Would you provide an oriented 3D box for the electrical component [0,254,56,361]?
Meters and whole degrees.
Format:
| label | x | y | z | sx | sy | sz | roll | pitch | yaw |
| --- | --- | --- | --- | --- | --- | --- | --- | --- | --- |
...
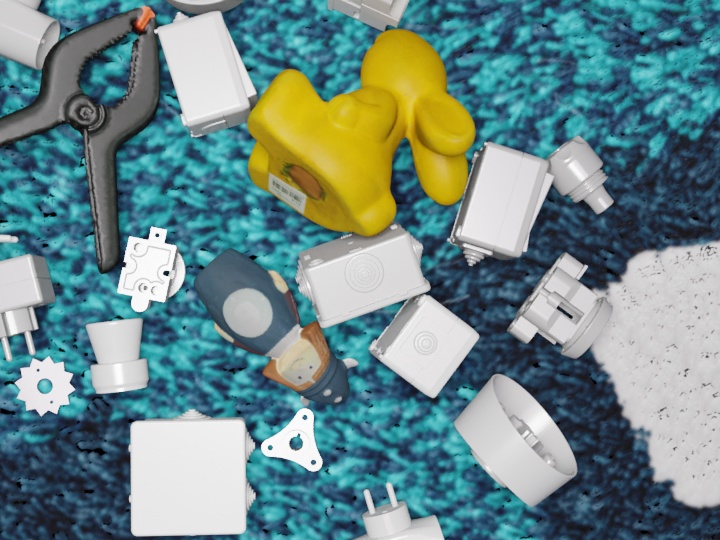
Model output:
| label | x | y | z | sx | sy | sz | roll | pitch | yaw |
| --- | --- | --- | --- | --- | --- | --- | --- | --- | --- |
| electrical component | -0.278 | 0.033 | 0.852 | 0.066 | 0.047 | 0.076 | -15 | 89 | -3 |

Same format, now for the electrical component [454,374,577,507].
| label | x | y | z | sx | sy | sz | roll | pitch | yaw |
| --- | --- | --- | --- | --- | --- | --- | --- | --- | --- |
| electrical component | 0.123 | 0.134 | 0.843 | 0.064 | 0.099 | 0.099 | -44 | 90 | 3 |

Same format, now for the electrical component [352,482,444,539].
| label | x | y | z | sx | sy | sz | roll | pitch | yaw |
| --- | --- | --- | --- | --- | --- | --- | --- | --- | --- |
| electrical component | 0.025 | 0.211 | 0.861 | 0.077 | 0.043 | 0.079 | -17 | 89 | -3 |

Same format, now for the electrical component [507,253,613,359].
| label | x | y | z | sx | sy | sz | roll | pitch | yaw |
| --- | --- | --- | --- | --- | --- | --- | --- | --- | --- |
| electrical component | 0.165 | 0.034 | 0.866 | 0.057 | 0.058 | 0.078 | 36 | 87 | 2 |

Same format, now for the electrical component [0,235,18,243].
| label | x | y | z | sx | sy | sz | roll | pitch | yaw |
| --- | --- | --- | --- | --- | --- | --- | --- | --- | --- |
| electrical component | -0.306 | -0.025 | 0.835 | 0.076 | 0.083 | 0.047 | 2 | 88 | -2 |

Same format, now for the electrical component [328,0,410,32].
| label | x | y | z | sx | sy | sz | roll | pitch | yaw |
| --- | --- | --- | --- | --- | --- | --- | --- | --- | --- |
| electrical component | 0.026 | -0.256 | 0.805 | 0.060 | 0.186 | 0.105 | 24 | 87 | -1 |

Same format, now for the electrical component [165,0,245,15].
| label | x | y | z | sx | sy | sz | roll | pitch | yaw |
| --- | --- | --- | --- | --- | --- | --- | --- | --- | --- |
| electrical component | -0.126 | -0.257 | 0.862 | 0.108 | 0.060 | 0.108 | 0 | 88 | -2 |

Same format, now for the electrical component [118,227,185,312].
| label | x | y | z | sx | sy | sz | roll | pitch | yaw |
| --- | --- | --- | --- | --- | --- | --- | --- | --- | --- |
| electrical component | -0.165 | 0.000 | 0.854 | 0.048 | 0.055 | 0.066 | 12 | 88 | -2 |

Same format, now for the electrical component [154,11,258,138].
| label | x | y | z | sx | sy | sz | roll | pitch | yaw |
| --- | --- | --- | --- | --- | --- | --- | --- | --- | --- |
| electrical component | -0.121 | -0.162 | 0.858 | 0.061 | 0.062 | 0.096 | -17 | 89 | -3 |

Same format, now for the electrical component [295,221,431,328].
| label | x | y | z | sx | sy | sz | roll | pitch | yaw |
| --- | --- | --- | --- | --- | --- | --- | --- | --- | --- |
| electrical component | 0.000 | 0.000 | 0.840 | 0.100 | 0.099 | 0.048 | -20 | 101 | -3 |

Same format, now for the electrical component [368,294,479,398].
| label | x | y | z | sx | sy | sz | roll | pitch | yaw |
| --- | --- | --- | --- | --- | --- | --- | --- | --- | --- |
| electrical component | 0.053 | 0.060 | 0.841 | 0.061 | 0.096 | 0.061 | 37 | 87 | -5 |

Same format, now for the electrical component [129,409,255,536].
| label | x | y | z | sx | sy | sz | roll | pitch | yaw |
| --- | --- | --- | --- | --- | --- | --- | --- | --- | --- |
| electrical component | -0.134 | 0.161 | 0.853 | 0.100 | 0.048 | 0.099 | -1 | 88 | -2 |

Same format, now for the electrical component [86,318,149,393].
| label | x | y | z | sx | sy | sz | roll | pitch | yaw |
| --- | --- | --- | --- | --- | --- | --- | --- | --- | --- |
| electrical component | -0.193 | 0.068 | 0.856 | 0.045 | 0.045 | 0.055 | -7 | 89 | -3 |

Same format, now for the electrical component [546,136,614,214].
| label | x | y | z | sx | sy | sz | roll | pitch | yaw |
| --- | --- | --- | --- | --- | --- | --- | --- | --- | --- |
| electrical component | 0.181 | -0.074 | 0.877 | 0.043 | 0.043 | 0.062 | -39 | 91 | -3 |

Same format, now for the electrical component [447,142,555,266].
| label | x | y | z | sx | sy | sz | roll | pitch | yaw |
| --- | --- | --- | --- | --- | --- | --- | --- | --- | --- |
| electrical component | 0.112 | -0.046 | 0.864 | 0.061 | 0.062 | 0.096 | 17 | 87 | -2 |

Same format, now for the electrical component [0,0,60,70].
| label | x | y | z | sx | sy | sz | roll | pitch | yaw |
| --- | --- | --- | --- | --- | --- | --- | --- | --- | --- |
| electrical component | -0.279 | -0.211 | 0.862 | 0.077 | 0.043 | 0.079 | 23 | 87 | -1 |
